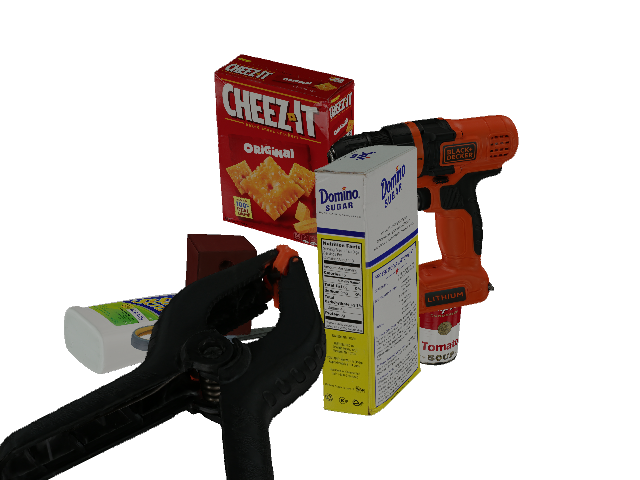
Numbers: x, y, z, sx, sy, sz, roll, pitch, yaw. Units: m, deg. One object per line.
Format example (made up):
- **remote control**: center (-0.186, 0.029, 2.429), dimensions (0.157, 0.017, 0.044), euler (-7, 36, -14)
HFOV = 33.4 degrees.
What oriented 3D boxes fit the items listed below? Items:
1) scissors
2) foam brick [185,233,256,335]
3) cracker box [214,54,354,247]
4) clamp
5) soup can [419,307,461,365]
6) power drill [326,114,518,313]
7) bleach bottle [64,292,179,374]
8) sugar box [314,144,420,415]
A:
- **scissors**: center (-0.107, 0.118, 1.182), dimensions (0.201, 0.016, 0.096), euler (3, 26, -18)
- **foam brick**: center (-0.088, 0.038, 0.927), dimensions (0.053, 0.078, 0.051), euler (0, 15, -18)
- **cracker box**: center (-0.045, -0.107, 1.329), dimensions (0.164, 0.214, 0.072), euler (17, 37, 24)
- **clamp**: center (-0.039, 0.066, 0.455), dimensions (0.120, 0.039, 0.171), euler (26, 48, 19)
- **soup can**: center (0.137, 0.092, 1.303), dimensions (0.068, 0.102, 0.068), euler (1, 24, -1)
- **power drill**: center (0.096, -0.024, 1.011), dimensions (0.184, 0.188, 0.057), euler (-8, 27, -14)
- **bleach bottle**: center (-0.197, 0.104, 1.387), dimensions (0.250, 0.068, 0.103), euler (-13, 28, -39)
- **sugar box**: center (0.035, 0.026, 0.759), dimensions (0.048, 0.176, 0.093), euler (3, 17, 27)
